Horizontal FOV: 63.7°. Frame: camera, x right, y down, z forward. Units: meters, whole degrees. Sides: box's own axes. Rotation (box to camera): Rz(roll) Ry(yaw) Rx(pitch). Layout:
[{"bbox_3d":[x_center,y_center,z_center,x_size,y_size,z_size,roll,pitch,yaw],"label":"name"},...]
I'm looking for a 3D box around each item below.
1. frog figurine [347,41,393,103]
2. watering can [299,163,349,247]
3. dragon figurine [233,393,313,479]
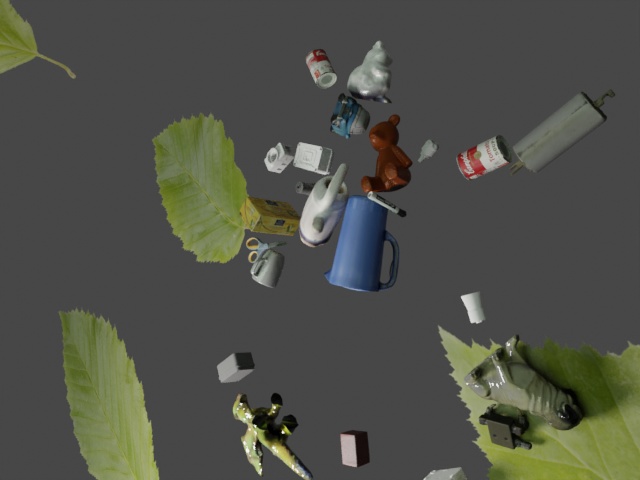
[{"bbox_3d":[0.141,-0.457,1.390,0.139,0.123,0.157,-142,56,-61],"label":"frog figurine"},{"bbox_3d":[0.004,-0.069,1.379,0.356,0.104,0.219,-65,0,-50],"label":"watering can"},{"bbox_3d":[-0.162,0.613,1.560,0.417,0.123,0.237,49,135,39],"label":"dragon figurine"}]
